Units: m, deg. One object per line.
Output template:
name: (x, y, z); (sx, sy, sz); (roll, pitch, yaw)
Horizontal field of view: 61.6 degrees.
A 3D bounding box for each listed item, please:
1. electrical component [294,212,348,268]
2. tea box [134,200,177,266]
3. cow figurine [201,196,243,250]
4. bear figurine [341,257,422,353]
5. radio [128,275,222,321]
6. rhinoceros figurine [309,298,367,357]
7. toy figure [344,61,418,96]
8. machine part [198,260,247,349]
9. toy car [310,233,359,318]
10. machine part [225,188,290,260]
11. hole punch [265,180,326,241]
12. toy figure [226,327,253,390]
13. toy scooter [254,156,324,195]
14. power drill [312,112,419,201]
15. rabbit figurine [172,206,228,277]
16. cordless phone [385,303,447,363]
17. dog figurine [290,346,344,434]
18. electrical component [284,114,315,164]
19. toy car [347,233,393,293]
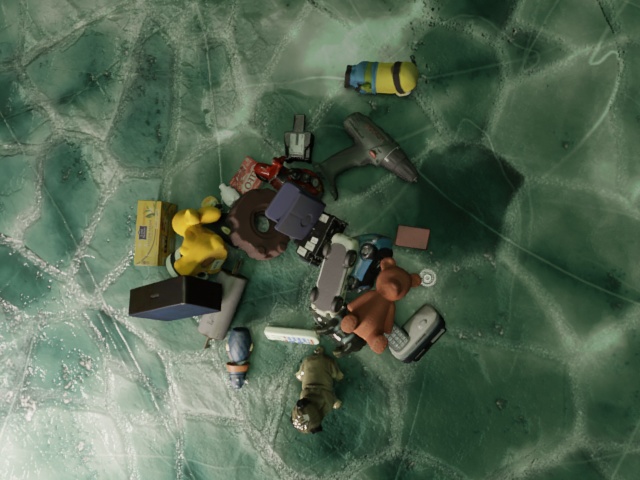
electrical component: (-0.003, -0.004, 1.315); (0.058, 0.115, 0.134); (26, 93, -33)
tea box: (-0.429, -0.016, 1.407); (0.068, 0.098, 0.169); (2, 86, 10)
cow figurine: (-0.251, -0.047, 1.374); (0.167, 0.098, 0.068); (41, 99, 8)
bear figurine: (0.146, 0.143, 1.236); (0.120, 0.132, 0.196); (37, 95, 2)
radio: (-0.356, 0.148, 1.328); (0.230, 0.131, 0.073); (-14, 68, 37)
rhinoceros figurine: (0.037, 0.195, 1.318); (0.112, 0.073, 0.190); (-36, 82, 9)
toy figure: (0.150, -0.397, 1.318); (0.180, 0.089, 0.082); (8, 97, 9)
machine part: (-0.249, 0.164, 1.372); (0.079, 0.079, 0.243); (22, 91, 11)
toy car: (0.034, 0.084, 1.252); (0.074, 0.056, 0.201); (22, 105, 24)
machine part: (-0.141, -0.042, 1.326); (0.179, 0.056, 0.179); (6, 77, -27)
hole punch: (-0.051, -0.063, 1.262); (0.115, 0.092, 0.142); (29, 99, -30)
toy figure: (-0.206, 0.301, 1.369); (0.064, 0.058, 0.154); (5, 93, 17)
toy scooter: (-0.073, -0.156, 1.311); (0.184, 0.135, 0.075); (20, 75, -3)
power drill: (0.099, -0.185, 1.320); (0.207, 0.086, 0.232); (-36, 79, 9)
rabbit figurine: (-0.308, -0.013, 1.311); (0.173, 0.122, 0.162); (52, 135, 28)
cordless phone: (0.198, 0.190, 1.292); (0.146, 0.088, 0.184); (-49, 61, 5)
dog figurine: (-0.014, 0.347, 1.261); (0.121, 0.190, 0.172); (-15, 83, 10)
electrical component: (-0.054, -0.256, 1.371); (0.075, 0.047, 0.119); (0, 87, 11)
toy car: (0.099, 0.045, 1.308); (0.103, 0.109, 0.161); (38, 108, 33)
